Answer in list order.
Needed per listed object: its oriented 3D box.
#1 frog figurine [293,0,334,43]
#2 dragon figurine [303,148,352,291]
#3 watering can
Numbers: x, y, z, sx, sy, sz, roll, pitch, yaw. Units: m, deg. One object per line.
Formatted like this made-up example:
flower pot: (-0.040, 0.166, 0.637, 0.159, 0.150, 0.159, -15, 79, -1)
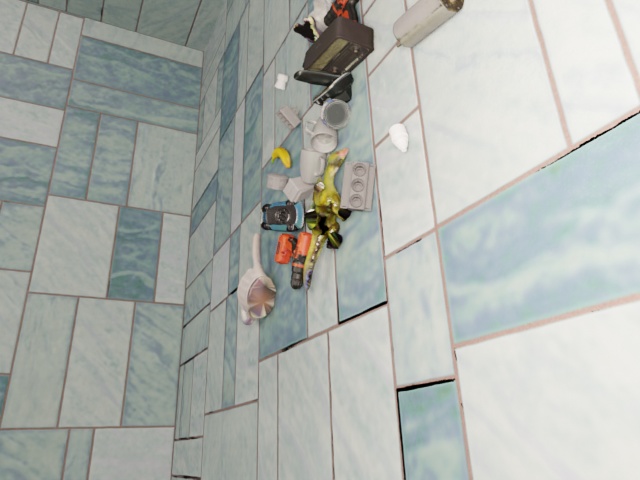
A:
frog figurine: (0.005, -0.759, 1.770, 0.162, 0.122, 0.136, -50, 5, -23)
dragon figurine: (0.005, -0.077, 1.524, 0.246, 0.122, 0.405, -101, 29, -71)
watering can: (-0.238, 0.151, 1.907, 0.225, 0.104, 0.348, 10, 91, 64)
